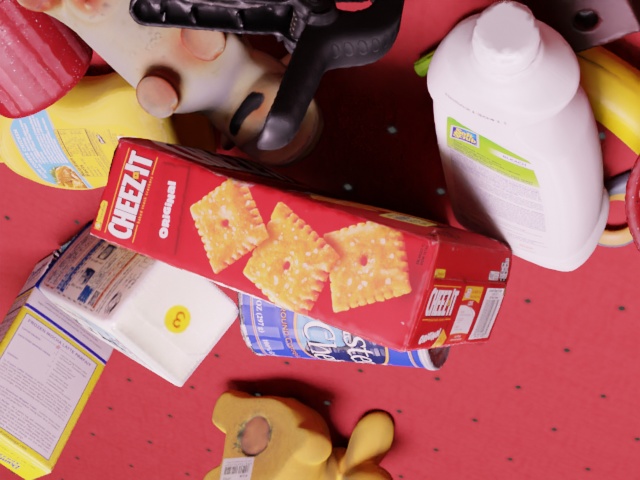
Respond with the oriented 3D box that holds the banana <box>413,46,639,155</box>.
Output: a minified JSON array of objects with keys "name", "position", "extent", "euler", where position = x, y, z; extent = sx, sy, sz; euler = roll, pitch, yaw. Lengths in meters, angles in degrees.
[{"name":"banana","position":[0.155,-0.090,0.641],"extent":[0.198,0.037,0.070],"euler":[27,156,7]}]

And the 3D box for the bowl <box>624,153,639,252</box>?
[{"name":"bowl","position":[0.256,-0.022,0.589],"extent":[0.162,0.055,0.162],"euler":[23,140,20]}]

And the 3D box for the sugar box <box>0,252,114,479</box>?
[{"name":"sugar box","position":[-0.238,0.105,0.915],"extent":[0.093,0.176,0.048],"euler":[42,134,-22]}]

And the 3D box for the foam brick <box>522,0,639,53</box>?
[{"name":"foam brick","position":[0.138,-0.150,0.578],"extent":[0.053,0.051,0.078],"euler":[-15,127,34]}]

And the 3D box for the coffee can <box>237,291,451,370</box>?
[{"name":"coffee can","position":[0.023,0.040,0.793],"extent":[0.140,0.102,0.103],"euler":[2,136,21]}]

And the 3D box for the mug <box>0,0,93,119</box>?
[{"name":"mug","position":[-0.215,-0.136,0.717],"extent":[0.117,0.093,0.081],"euler":[5,144,38]}]

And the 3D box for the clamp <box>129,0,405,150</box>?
[{"name":"clamp","position":[-0.019,-0.126,0.598],"extent":[0.120,0.171,0.039],"euler":[43,140,7]}]

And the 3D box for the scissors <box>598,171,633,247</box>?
[{"name":"scissors","position":[0.209,-0.055,0.679],"extent":[0.096,0.016,0.201],"euler":[0,134,23]}]

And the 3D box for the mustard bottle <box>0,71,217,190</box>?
[{"name":"mustard bottle","position":[-0.177,-0.079,0.781],"extent":[0.192,0.058,0.096],"euler":[0,139,22]}]

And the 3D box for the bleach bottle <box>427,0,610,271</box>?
[{"name":"bleach bottle","position":[0.114,-0.056,0.593],"extent":[0.103,0.068,0.250],"euler":[23,169,17]}]

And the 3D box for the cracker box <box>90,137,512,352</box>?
[{"name":"cracker box","position":[-0.004,0.001,0.662],"extent":[0.214,0.072,0.164],"euler":[20,-175,25]}]
